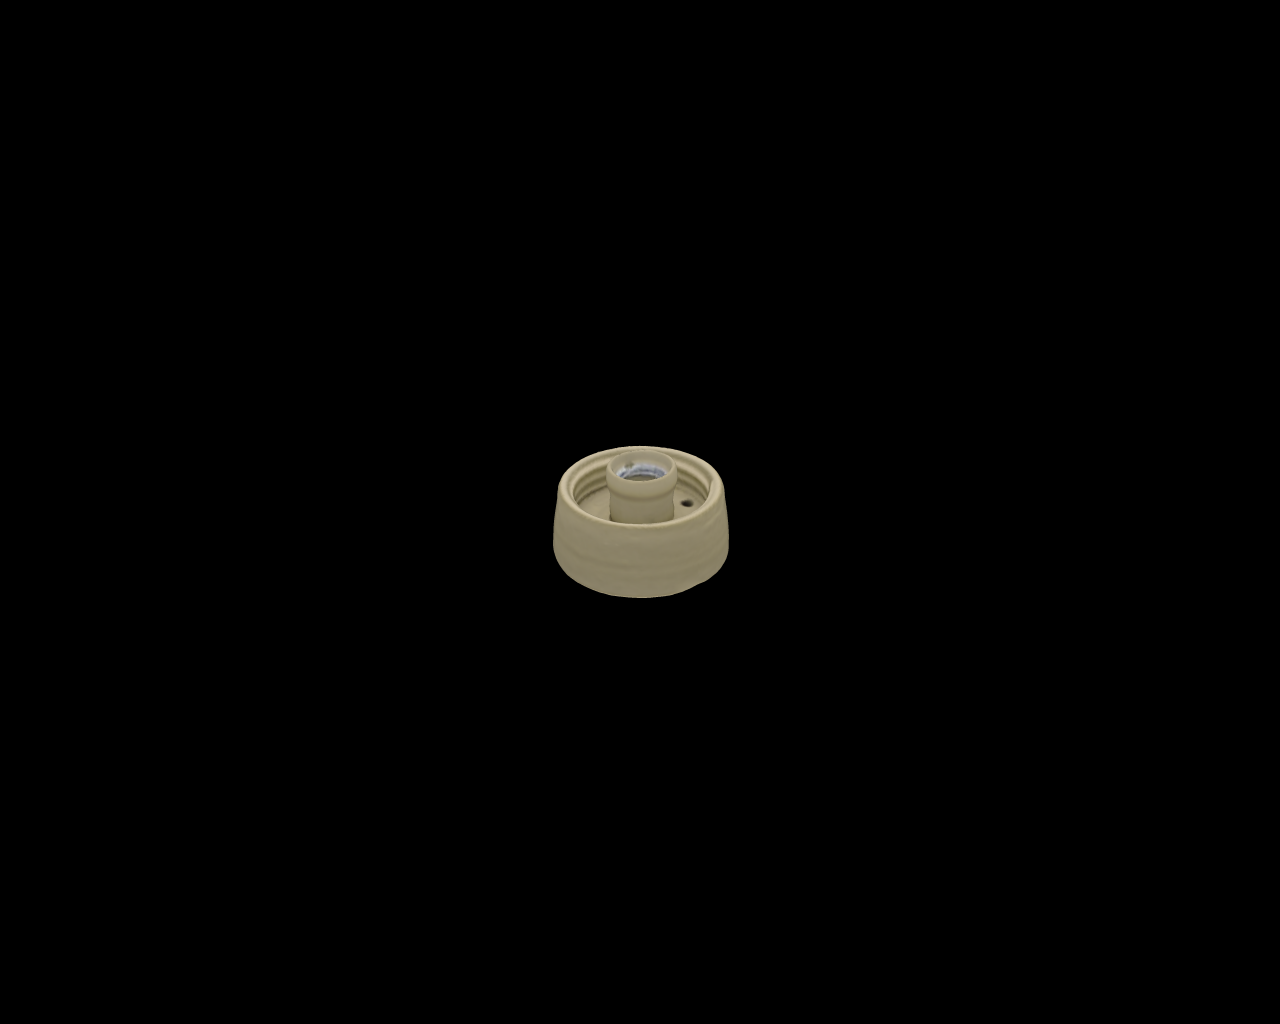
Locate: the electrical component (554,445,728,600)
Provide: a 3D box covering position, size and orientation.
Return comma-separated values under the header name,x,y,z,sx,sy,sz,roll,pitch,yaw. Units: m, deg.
name,x,y,z,sx,sy,sz,roll,pitch,yaw
electrical component,0.001,-0.003,0.650,0.108,0.060,0.108,0,31,0
